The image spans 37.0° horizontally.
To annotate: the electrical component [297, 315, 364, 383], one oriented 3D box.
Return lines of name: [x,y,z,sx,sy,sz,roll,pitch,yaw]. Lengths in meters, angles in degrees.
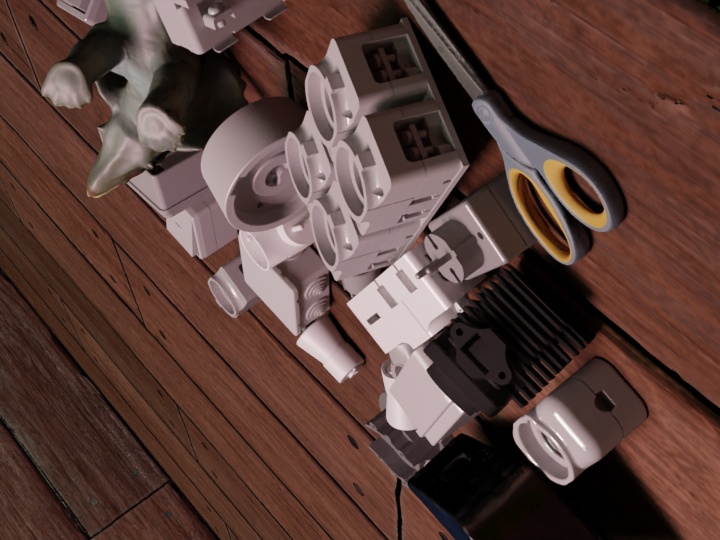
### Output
electrical component: [-0.028,0.084,1.111,0.065,0.044,0.044,46,158,11]

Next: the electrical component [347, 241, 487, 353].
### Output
electrical component: [0.042,0.018,0.771,0.055,0.050,0.089,52,140,3]

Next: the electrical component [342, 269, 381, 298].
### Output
electrical component: [0.000,0.000,0.926,0.040,0.040,0.046,45,163,25]

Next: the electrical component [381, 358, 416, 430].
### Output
electrical component: [0.041,0.111,1.003,0.044,0.044,0.065,33,145,44]

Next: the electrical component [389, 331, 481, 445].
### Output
electrical component: [0.076,0.083,0.831,0.057,0.078,0.113,53,159,13]

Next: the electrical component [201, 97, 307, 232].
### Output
electrical component: [-0.076,-0.090,0.864,0.060,0.108,0.108,52,160,26]

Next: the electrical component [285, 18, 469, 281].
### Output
electrical component: [0.002,-0.073,0.739,0.186,0.060,0.105,122,129,-68]

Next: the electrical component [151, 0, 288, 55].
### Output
electrical component: [-0.073,-0.192,0.675,0.079,0.121,0.063,32,152,46]

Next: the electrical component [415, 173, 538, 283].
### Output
electrical component: [0.068,-0.017,0.698,0.047,0.077,0.066,56,159,-1]

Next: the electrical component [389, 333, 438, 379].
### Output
electrical component: [0.052,0.085,0.935,0.077,0.044,0.079,60,159,-12]

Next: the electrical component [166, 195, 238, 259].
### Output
electrical component: [-0.177,-0.066,1.174,0.062,0.061,0.096,45,157,25]

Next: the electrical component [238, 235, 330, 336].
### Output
electrical component: [-0.073,0.003,1.073,0.099,0.048,0.099,45,157,24]

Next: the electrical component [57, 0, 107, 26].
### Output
electrical component: [-0.215,-0.257,0.927,0.061,0.096,0.062,12,-164,-45]

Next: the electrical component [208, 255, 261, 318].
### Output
electrical component: [-0.133,0.016,1.211,0.050,0.056,0.089,54,159,3]

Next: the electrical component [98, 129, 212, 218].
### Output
electrical component: [-0.174,-0.117,1.027,0.109,0.109,0.056,39,151,36]

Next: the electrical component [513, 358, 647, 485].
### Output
electrical component: [0.147,0.108,0.743,0.053,0.059,0.095,50,159,12]

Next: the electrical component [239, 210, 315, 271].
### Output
electrical component: [-0.056,-0.039,0.933,0.043,0.077,0.079,59,159,-9]
